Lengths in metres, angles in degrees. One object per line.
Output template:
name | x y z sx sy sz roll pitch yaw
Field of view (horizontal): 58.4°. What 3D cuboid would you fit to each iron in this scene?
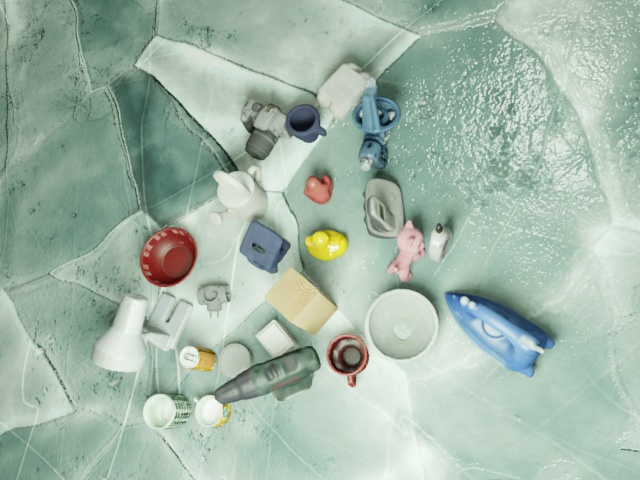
iron | 0.372 0.180 1.236 0.257 0.142 0.119 35 84 20

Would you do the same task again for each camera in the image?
camera | -0.159 -0.293 1.525 0.143 0.101 0.137 26 81 19

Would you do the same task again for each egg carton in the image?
egg carton | 0.066 -0.397 1.520 0.107 0.069 0.150 41 86 21

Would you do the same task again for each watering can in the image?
watering can | -0.208 -0.114 1.433 0.100 0.194 0.173 8 76 16

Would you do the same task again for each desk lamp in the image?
desk lamp | -0.430 0.216 1.376 0.117 0.214 0.203 19 79 18

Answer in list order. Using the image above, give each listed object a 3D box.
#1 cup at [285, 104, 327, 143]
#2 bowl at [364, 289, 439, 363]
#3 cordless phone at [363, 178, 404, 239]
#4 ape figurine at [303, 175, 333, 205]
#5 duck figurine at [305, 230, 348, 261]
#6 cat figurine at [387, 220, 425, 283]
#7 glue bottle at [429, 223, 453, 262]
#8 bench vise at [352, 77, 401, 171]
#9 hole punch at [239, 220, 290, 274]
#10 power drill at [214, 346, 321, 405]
cup | -0.024 -0.289 1.495 0.117 0.095 0.092 30 83 20
bowl | 0.189 0.199 1.310 0.167 0.075 0.167 -4 73 12
cordless phone | 0.142 -0.088 1.348 0.094 0.185 0.147 -8 72 11
ape figurine | -0.008 -0.134 1.447 0.077 0.092 0.076 -16 71 9
duck figurine | 0.013 0.005 1.403 0.104 0.086 0.077 -4 73 12
cat figurine | 0.202 0.024 1.336 0.067 0.118 0.128 26 81 19
glue bottle | 0.271 -0.005 1.299 0.037 0.173 0.078 22 80 19
bench vise | 0.138 -0.280 1.387 0.121 0.220 0.207 -9 72 11
hole punch | -0.142 0.019 1.433 0.108 0.091 0.101 31 83 20
power drill | -0.097 0.310 1.272 0.229 0.209 0.075 -27 69 4
